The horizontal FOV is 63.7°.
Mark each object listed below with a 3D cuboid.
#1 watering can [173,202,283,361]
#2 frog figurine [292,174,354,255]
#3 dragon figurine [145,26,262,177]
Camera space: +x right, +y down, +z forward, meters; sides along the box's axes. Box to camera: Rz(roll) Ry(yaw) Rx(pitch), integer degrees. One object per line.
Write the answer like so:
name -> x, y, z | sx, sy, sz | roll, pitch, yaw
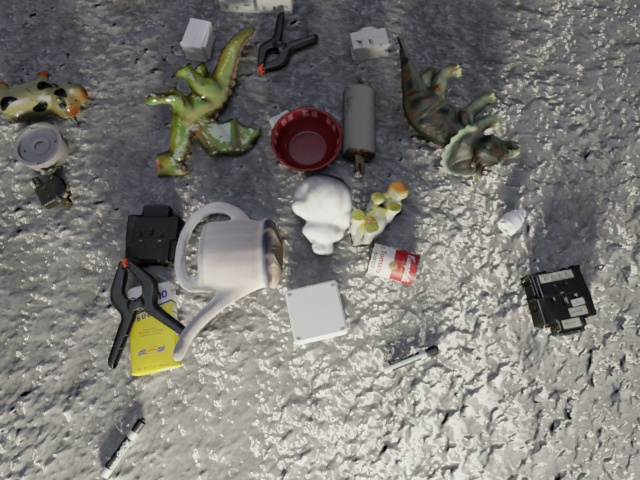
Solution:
watering can -> -0.186, 0.070, 1.048 | 0.224, 0.102, 0.355 | -3, 60, 0
frog figurine -> 0.003, -0.055, 1.092 | 0.137, 0.120, 0.163 | 20, 61, -13
dragon figurine -> -0.240, -0.304, 1.205 | 0.413, 0.122, 0.242 | -42, 93, -10
